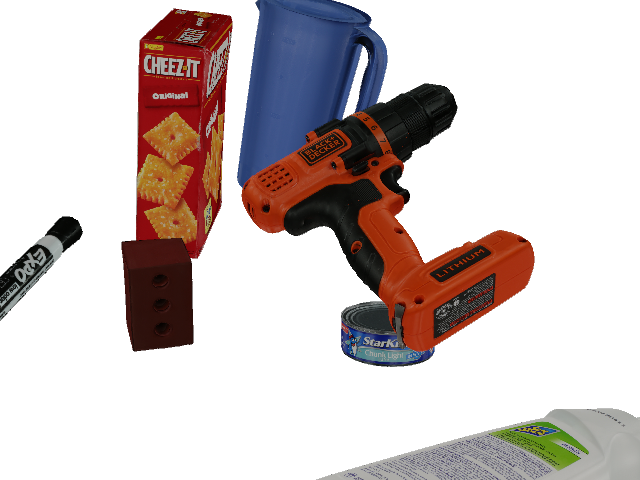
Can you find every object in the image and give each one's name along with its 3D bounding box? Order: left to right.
[{"bbox_3d":[-0.182,0.019,0.659,0.020,0.020,0.121,0,30,21],"label":"marker"},{"bbox_3d":[-0.135,0.043,0.885,0.053,0.078,0.051,-6,25,-14],"label":"foam brick"},{"bbox_3d":[-0.136,-0.111,1.079,0.072,0.214,0.164,6,23,1],"label":"cracker box"},{"bbox_3d":[-0.020,-0.166,1.283,0.145,0.243,0.149,6,23,-15],"label":"pitcher"},{"bbox_3d":[0.061,0.083,0.957,0.086,0.034,0.086,1,15,0],"label":"tuna can"},{"bbox_3d":[0.063,-0.023,0.756,0.184,0.057,0.188,-32,53,-15],"label":"power drill"},{"bbox_3d":[0.112,0.145,0.597,0.250,0.068,0.103,-10,21,-31],"label":"bleach bottle"}]
